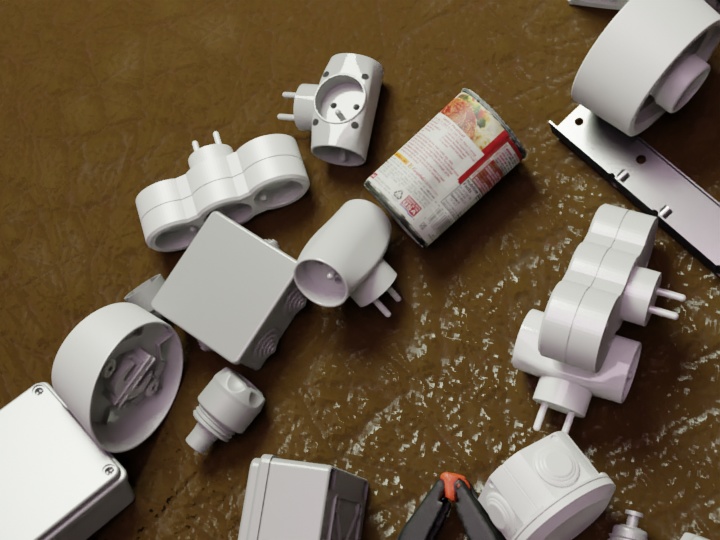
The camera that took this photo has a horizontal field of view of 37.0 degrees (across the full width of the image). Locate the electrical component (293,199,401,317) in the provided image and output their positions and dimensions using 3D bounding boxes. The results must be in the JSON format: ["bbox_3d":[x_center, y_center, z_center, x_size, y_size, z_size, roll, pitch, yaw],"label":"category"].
[{"bbox_3d":[0.000,0.000,0.787,0.079,0.077,0.043,48,135,-12],"label":"electrical component"}]

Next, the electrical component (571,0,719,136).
[{"bbox_3d":[0.205,-0.142,0.743,0.060,0.108,0.108,43,90,17],"label":"electrical component"}]

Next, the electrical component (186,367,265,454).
[{"bbox_3d":[-0.103,0.107,0.795,0.043,0.043,0.062,39,89,23],"label":"electrical component"}]

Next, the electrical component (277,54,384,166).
[{"bbox_3d":[-0.026,-0.126,0.841,0.079,0.044,0.077,7,76,19],"label":"electrical component"}]

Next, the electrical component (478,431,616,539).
[{"bbox_3d":[0.120,0.147,0.696,0.080,0.080,0.051,-39,62,3],"label":"electrical component"}]

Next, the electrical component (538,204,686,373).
[{"bbox_3d":[0.175,0.015,0.706,0.074,0.052,0.138,17,45,21],"label":"electrical component"}]

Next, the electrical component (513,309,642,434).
[{"bbox_3d":[0.141,0.075,0.729,0.077,0.043,0.079,18,80,21],"label":"electrical component"}]

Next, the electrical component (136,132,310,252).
[{"bbox_3d":[-0.113,-0.074,0.848,0.138,0.052,0.073,-23,69,10],"label":"electrical component"}]

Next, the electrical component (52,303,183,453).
[{"bbox_3d":[-0.177,0.077,0.799,0.064,0.099,0.099,34,86,29],"label":"electrical component"}]

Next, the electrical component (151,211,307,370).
[{"bbox_3d":[-0.094,0.018,0.816,0.100,0.048,0.099,31,85,23],"label":"electrical component"}]

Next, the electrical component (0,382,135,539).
[{"bbox_3d":[-0.244,0.158,0.799,0.109,0.056,0.109,-39,65,-22],"label":"electrical component"}]

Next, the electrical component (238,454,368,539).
[{"bbox_3d":[-0.038,0.185,0.717,0.056,0.108,0.108,4,75,16],"label":"electrical component"}]

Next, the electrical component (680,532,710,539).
[{"bbox_3d":[0.212,0.199,0.671,0.043,0.043,0.062,20,82,22],"label":"electrical component"}]

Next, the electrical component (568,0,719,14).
[{"bbox_3d":[0.233,-0.240,0.786,0.150,0.062,0.089,12,78,20],"label":"electrical component"}]

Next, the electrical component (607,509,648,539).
[{"bbox_3d":[0.167,0.193,0.688,0.040,0.040,0.078,11,77,20],"label":"electrical component"}]
